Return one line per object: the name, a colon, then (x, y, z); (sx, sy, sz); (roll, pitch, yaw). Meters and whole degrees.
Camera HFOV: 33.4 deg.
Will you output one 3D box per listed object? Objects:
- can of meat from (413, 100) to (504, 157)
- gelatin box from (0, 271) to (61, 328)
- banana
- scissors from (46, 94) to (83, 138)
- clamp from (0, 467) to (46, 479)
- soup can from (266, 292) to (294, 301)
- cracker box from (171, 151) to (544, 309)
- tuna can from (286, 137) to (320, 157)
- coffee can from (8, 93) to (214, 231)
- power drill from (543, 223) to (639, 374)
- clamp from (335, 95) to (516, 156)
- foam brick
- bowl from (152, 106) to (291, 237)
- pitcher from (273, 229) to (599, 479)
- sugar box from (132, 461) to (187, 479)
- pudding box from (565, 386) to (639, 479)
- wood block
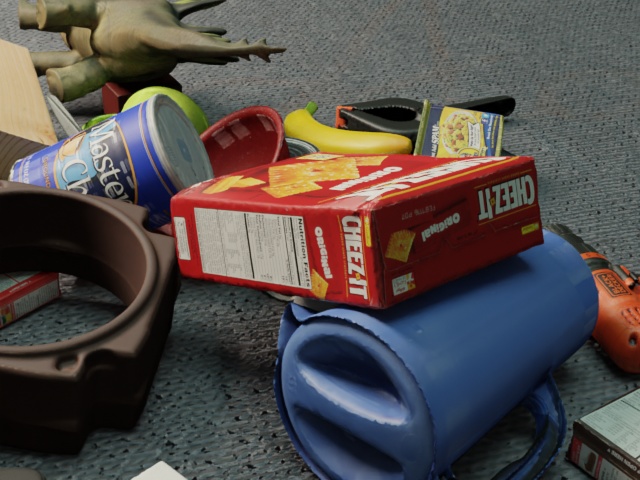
can of meat: (0.138, -0.087, 1.072); (0.084, 0.057, 0.102); (9, 54, 7)
gelatin box: (-0.270, 0.035, 0.879); (0.089, 0.030, 0.073); (25, 38, 32)
banana: (0.015, -0.110, 1.120); (0.069, 0.037, 0.198); (-41, 37, -13)
scissors: (-0.192, -0.080, 0.988); (0.096, 0.016, 0.202); (-28, 62, 10)
clamp: (-0.220, 0.162, 0.622); (0.172, 0.039, 0.120); (3, 31, 47)
soup can: (-0.006, 0.001, 0.919); (0.069, 0.068, 0.102); (22, 35, 30)
cracker box: (0.021, -0.017, 0.754); (0.163, 0.072, 0.214); (-19, 16, -40)
tuna can: (-0.040, -0.073, 1.079); (0.086, 0.034, 0.086); (2, 30, -1)
coffee can: (-0.173, -0.049, 0.898); (0.140, 0.102, 0.103); (-23, 27, 14)
power drill: (0.289, 0.035, 0.896); (0.187, 0.057, 0.184); (-8, 35, -12)
clamp: (0.122, -0.121, 1.172); (0.210, 0.036, 0.164); (3, 32, -2)
foam brick: (-0.197, -0.152, 1.188); (0.078, 0.051, 0.053); (-14, 34, -26)
bowl: (-0.078, -0.041, 0.953); (0.162, 0.055, 0.162); (-29, 38, 26)
pitcher: (0.100, 0.082, 0.743); (0.145, 0.149, 0.242); (1, 18, 44)
sugar box: (-0.066, 0.200, 0.593); (0.176, 0.048, 0.093); (24, 37, 39)
pudding box: (0.240, 0.140, 0.727); (0.113, 0.039, 0.090); (-16, 34, -33)
wood block: (-0.325, -0.117, 1.031); (0.090, 0.090, 0.206); (18, 27, -34)
